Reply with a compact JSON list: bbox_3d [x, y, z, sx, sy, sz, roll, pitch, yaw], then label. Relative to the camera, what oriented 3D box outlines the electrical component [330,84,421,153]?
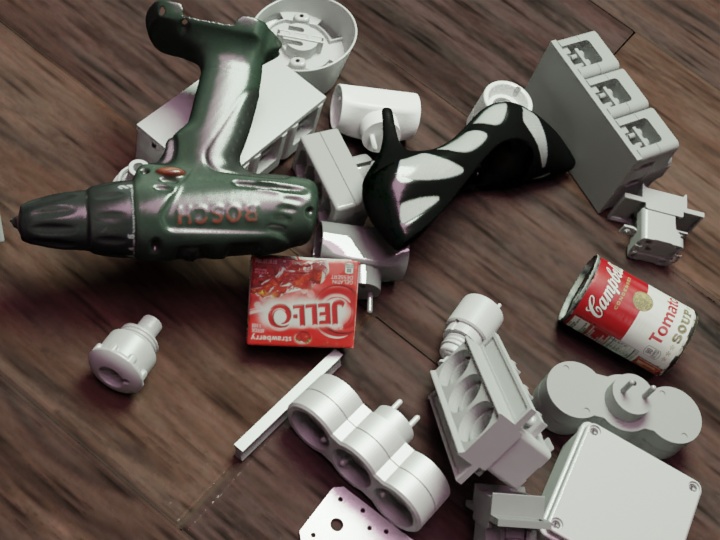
[{"bbox_3d":[0.017,-0.137,1.005,0.077,0.043,0.079,4,45,-17],"label":"electrical component"}]

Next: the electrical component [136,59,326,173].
[{"bbox_3d":[-0.116,-0.123,0.958,0.089,0.061,0.150,40,58,11],"label":"electrical component"}]

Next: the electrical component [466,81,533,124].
[{"bbox_3d":[0.138,-0.151,1.053,0.055,0.047,0.055,7,58,-11],"label":"electrical component"}]

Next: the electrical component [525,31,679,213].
[{"bbox_3d":[0.234,-0.146,1.050,0.062,0.089,0.150,-20,66,-25],"label":"electrical component"}]

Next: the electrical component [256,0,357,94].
[{"bbox_3d":[-0.058,-0.214,1.028,0.099,0.064,0.099,7,58,-11],"label":"electrical component"}]

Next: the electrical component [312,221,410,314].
[{"bbox_3d":[0.000,0.000,0.926,0.077,0.043,0.079,7,65,-12],"label":"electrical component"}]

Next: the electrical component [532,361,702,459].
[{"bbox_3d":[0.221,0.111,0.899,0.138,0.073,0.052,15,57,-6],"label":"electrical component"}]

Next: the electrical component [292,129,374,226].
[{"bbox_3d":[-0.009,-0.083,0.971,0.076,0.047,0.083,-16,65,-23],"label":"electrical component"}]

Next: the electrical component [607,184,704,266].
[{"bbox_3d":[0.282,-0.041,1.028,0.081,0.042,0.063,13,60,-6],"label":"electrical component"}]

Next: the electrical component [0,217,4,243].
[{"bbox_3d":[-0.322,-0.068,0.867,0.047,0.083,0.076,-12,25,-21],"label":"electrical component"}]

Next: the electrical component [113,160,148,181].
[{"bbox_3d":[-0.188,-0.068,0.905,0.043,0.062,0.043,7,58,-11],"label":"electrical component"}]

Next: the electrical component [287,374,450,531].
[{"bbox_3d":[0.017,0.131,0.843,0.138,0.052,0.074,41,58,12],"label":"electrical component"}]

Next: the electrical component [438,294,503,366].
[{"bbox_3d":[0.091,0.055,0.918,0.040,0.040,0.078,35,57,7],"label":"electrical component"}]

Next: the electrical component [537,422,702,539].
[{"bbox_3d":[0.200,0.195,0.852,0.109,0.056,0.108,30,56,4],"label":"electrical component"}]

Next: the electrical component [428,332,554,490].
[{"bbox_3d":[0.102,0.112,0.840,0.063,0.078,0.121,38,14,-20],"label":"electrical component"}]

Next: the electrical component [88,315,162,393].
[{"bbox_3d":[-0.178,0.062,0.840,0.048,0.048,0.062,29,49,3],"label":"electrical component"}]

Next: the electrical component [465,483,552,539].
[{"bbox_3d":[0.111,0.198,0.817,0.042,0.081,0.063,5,87,-10],"label":"electrical component"}]
